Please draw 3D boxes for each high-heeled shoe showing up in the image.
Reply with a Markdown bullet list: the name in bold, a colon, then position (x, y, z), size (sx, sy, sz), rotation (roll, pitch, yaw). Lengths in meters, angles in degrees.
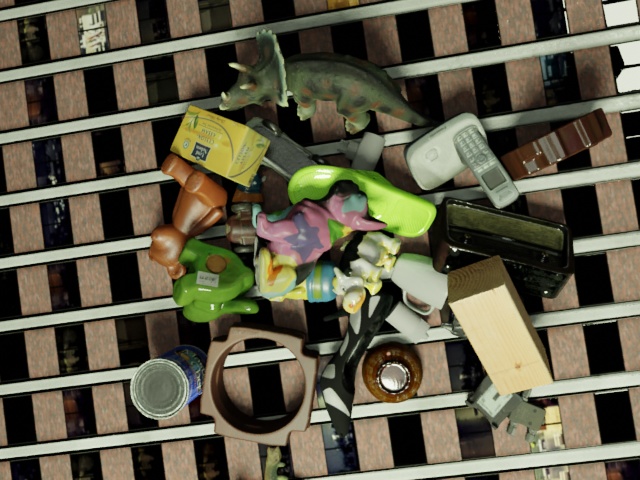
- **high-heeled shoe**: position (0.077, 0.211, 0.952), size (0.145, 0.086, 0.249), rotation (-17, 66, 23)

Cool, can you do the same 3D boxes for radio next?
- **radio**: position (0.312, 0.013, 0.928), size (0.230, 0.131, 0.073), rotation (13, 134, 6)

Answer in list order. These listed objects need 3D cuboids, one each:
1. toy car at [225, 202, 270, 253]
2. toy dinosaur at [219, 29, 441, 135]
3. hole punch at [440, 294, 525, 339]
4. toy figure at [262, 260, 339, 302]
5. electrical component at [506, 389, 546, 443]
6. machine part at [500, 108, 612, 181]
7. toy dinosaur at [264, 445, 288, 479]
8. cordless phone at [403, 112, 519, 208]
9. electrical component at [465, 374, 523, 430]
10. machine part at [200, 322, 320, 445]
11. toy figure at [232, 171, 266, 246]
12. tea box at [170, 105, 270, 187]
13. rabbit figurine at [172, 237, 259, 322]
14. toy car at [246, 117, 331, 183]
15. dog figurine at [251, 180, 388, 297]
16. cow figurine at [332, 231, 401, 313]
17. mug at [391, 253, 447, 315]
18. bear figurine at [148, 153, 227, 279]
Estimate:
- **toy car**: position (-0.070, -0.023, 0.975), size (0.202, 0.053, 0.089), rotation (-1, 86, -21)
- **toy dinosaur**: position (0.031, -0.268, 0.934), size (0.405, 0.192, 0.131), rotation (8, 91, 6)
- **hole punch**: position (0.293, 0.117, 0.962), size (0.142, 0.092, 0.115), rotation (10, 119, 2)
- **toy figure**: position (-0.027, 0.070, 0.985), size (0.180, 0.082, 0.089), rotation (-2, 77, 9)
- **electrical component**: position (0.376, 0.314, 0.972), size (0.063, 0.021, 0.094), rotation (20, 89, 5)
- **machine part**: position (0.397, -0.157, 0.912), size (0.179, 0.179, 0.056), rotation (-25, 88, 4)
- **toy dinosaur**: position (-0.073, 0.598, 0.964), size (0.199, 0.105, 0.470), rotation (3, 93, 2)
- **cordless phone**: position (0.249, -0.118, 0.950), size (0.147, 0.088, 0.184), rotation (-32, 78, 3)
- **electrical component**: position (0.322, 0.268, 0.955), size (0.075, 0.047, 0.119), rotation (38, 90, 25)
- **machine part**: position (-0.106, 0.257, 0.984), size (0.202, 0.087, 0.201), rotation (8, 89, 6)
- **toy figure**: position (-0.134, -0.057, 1.006), size (0.058, 0.064, 0.154), rotation (-1, 89, 21)
- **tea box**: position (-0.183, -0.172, 0.974), size (0.170, 0.068, 0.098), rotation (25, 91, 34)
- **rabbit figurine**: position (-0.193, 0.087, 0.978), size (0.159, 0.170, 0.121), rotation (4, 54, -22)
- **toy car**: position (-0.061, -0.154, 1.007), size (0.202, 0.056, 0.073), rotation (36, 85, 4)
- **dog figurine**: position (-0.002, -0.003, 0.899), size (0.219, 0.108, 0.191), rotation (-4, 99, -9)
- **cow figurine**: position (0.064, 0.047, 0.917), size (0.098, 0.068, 0.167), rotation (26, 46, 17)
- **mug**: position (0.183, 0.076, 0.974), size (0.107, 0.081, 0.109), rotation (26, 121, 14)
- **bear figurine**: position (-0.263, -0.038, 0.989), size (0.120, 0.131, 0.196), rotation (37, 88, 35)
